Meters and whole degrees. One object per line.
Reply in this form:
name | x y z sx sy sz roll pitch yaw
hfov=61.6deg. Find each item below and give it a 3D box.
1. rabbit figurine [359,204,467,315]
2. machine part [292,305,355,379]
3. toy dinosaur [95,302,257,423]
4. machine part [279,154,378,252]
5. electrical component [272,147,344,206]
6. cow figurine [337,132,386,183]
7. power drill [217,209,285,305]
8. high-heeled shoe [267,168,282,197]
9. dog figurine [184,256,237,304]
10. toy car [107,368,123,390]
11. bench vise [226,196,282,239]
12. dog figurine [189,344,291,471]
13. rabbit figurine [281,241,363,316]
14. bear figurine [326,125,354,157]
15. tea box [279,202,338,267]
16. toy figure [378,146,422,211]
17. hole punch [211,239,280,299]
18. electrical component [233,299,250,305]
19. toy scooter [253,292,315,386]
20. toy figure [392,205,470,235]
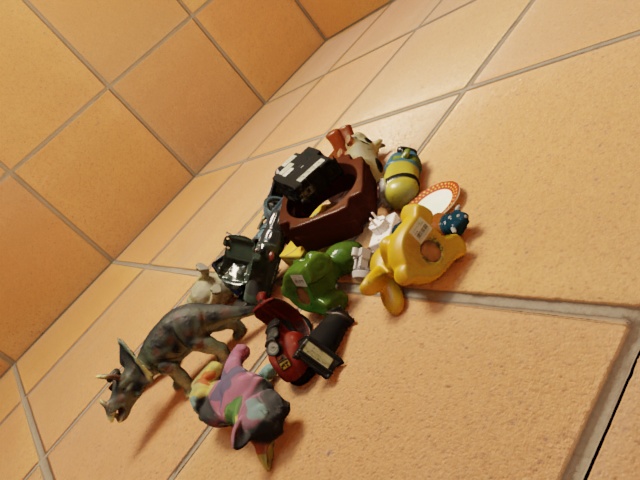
rabbit figurine | 0.139 0.043 0.900 0.162 0.122 0.173 -60 13 -18
machine part | 0.012 0.168 0.905 0.139 0.084 0.039 -55 -8 -49
toy dinosaur | -0.294 0.213 1.152 0.405 0.192 0.131 -44 25 -2
machine part | 0.021 -0.079 1.148 0.202 0.087 0.201 -19 37 20
electrical component | -0.032 -0.138 1.137 0.115 0.058 0.134 -40 34 -12
cow figurine | 0.114 -0.211 1.363 0.085 0.127 0.195 -55 30 31
power drill | -0.142 0.031 1.184 0.207 0.086 0.232 15 -92 -79
high-heeled shoe | -0.105 -0.118 1.506 0.249 0.086 0.145 151 136 -73
dog figurine | -0.271 0.147 1.379 0.190 0.172 0.121 -57 49 34
toy car | -0.434 0.317 1.321 0.202 0.089 0.053 -37 24 14
bench vise | -0.106 -0.064 1.399 0.240 0.129 0.223 -53 -7 32
dog figurine | -0.133 0.285 0.879 0.191 0.108 0.219 -37 26 9
rabbit figurine | 0.016 0.068 1.056 0.170 0.121 0.159 -35 8 -36
bear figurine | 0.018 -0.222 1.512 0.196 0.132 0.120 -22 8 34
tea box | -0.003 -0.004 1.226 0.098 0.068 0.169 -4 44 54
toy figure | 0.180 -0.139 1.162 0.089 0.082 0.180 -24 26 39
hole punch | -0.183 0.069 1.295 0.092 0.115 0.142 -6 26 44
electrical component | -0.188 0.159 1.293 0.094 0.021 0.063 -41 22 3
toy scooter | -0.066 0.162 0.948 0.075 0.135 0.184 -34 25 14
toy figure | 0.199 -0.020 0.947 0.155 0.057 0.064 -11 76 45
